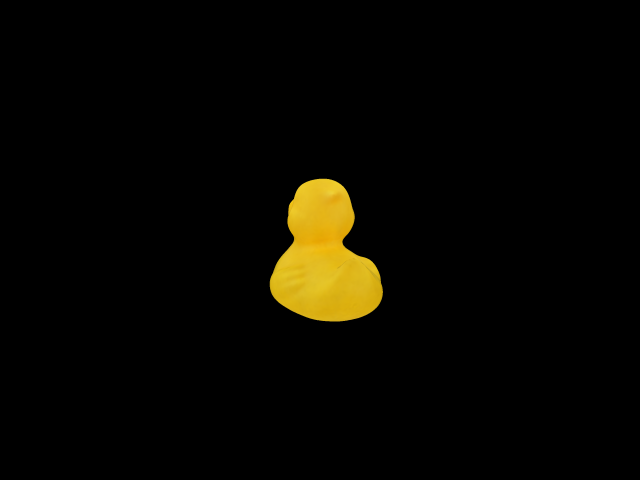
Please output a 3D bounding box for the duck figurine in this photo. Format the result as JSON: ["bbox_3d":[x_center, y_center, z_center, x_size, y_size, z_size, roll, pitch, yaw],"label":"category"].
[{"bbox_3d":[0.004,0.001,0.400,0.078,0.086,0.104,-8,20,-22],"label":"duck figurine"}]
